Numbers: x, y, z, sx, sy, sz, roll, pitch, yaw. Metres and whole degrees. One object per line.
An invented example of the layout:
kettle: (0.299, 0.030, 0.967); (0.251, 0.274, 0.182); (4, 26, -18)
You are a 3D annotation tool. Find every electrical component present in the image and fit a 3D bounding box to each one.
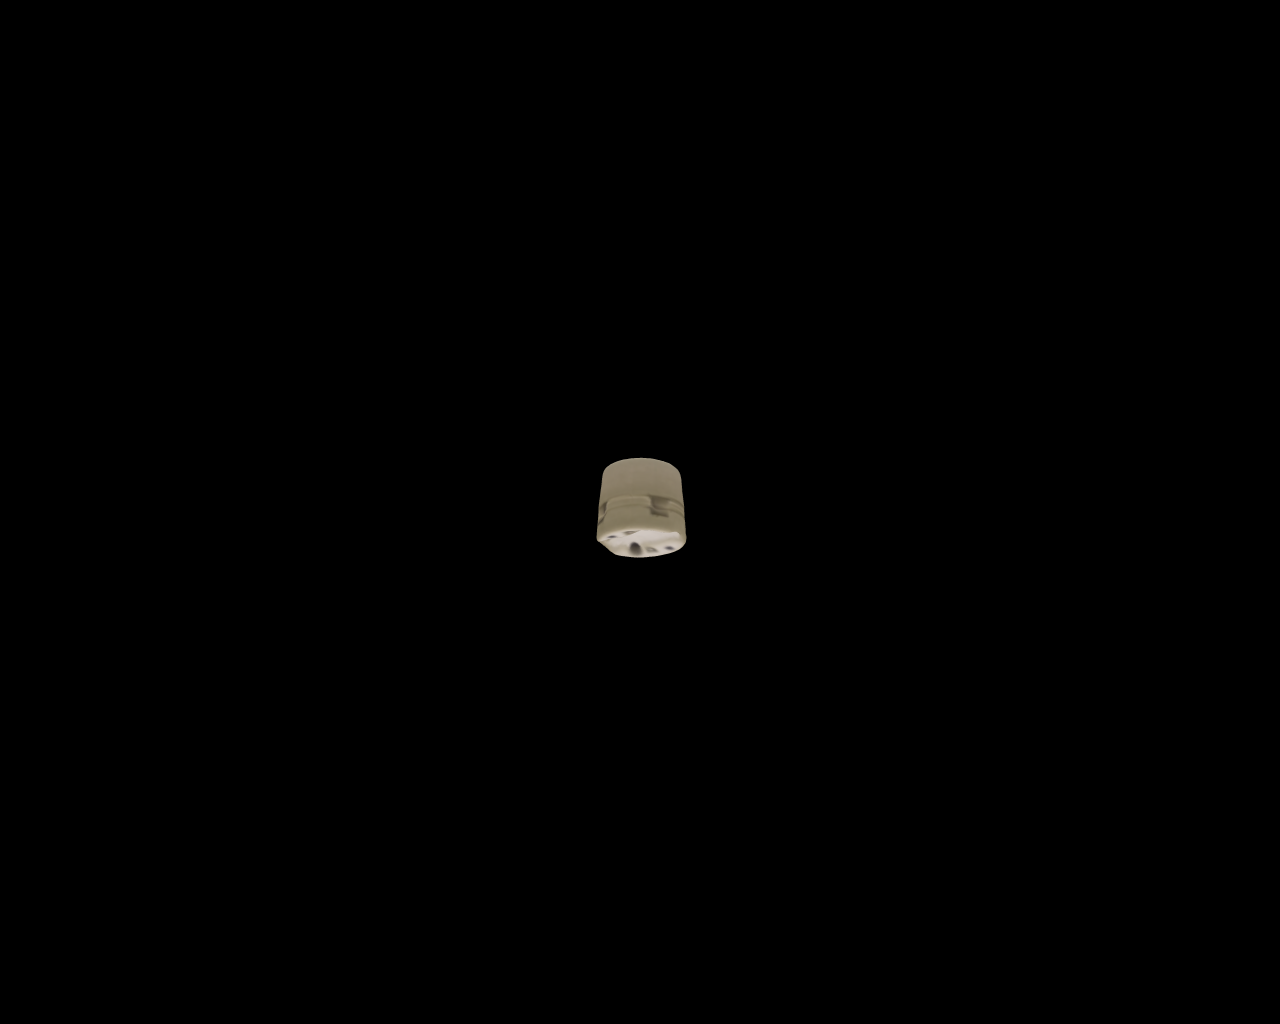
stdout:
electrical component: (0.001, -0.003, 0.650); (0.055, 0.047, 0.055); (0, -22, 0)
